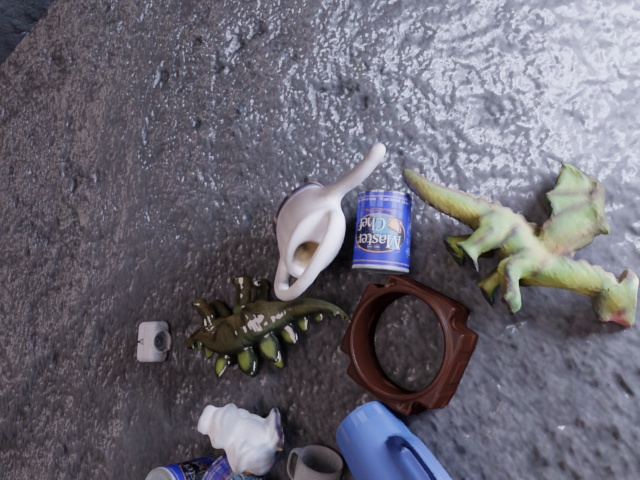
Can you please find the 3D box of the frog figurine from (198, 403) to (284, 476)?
[{"bbox_3d":[-0.156,0.383,0.993,0.140,0.159,0.120,-102,19,-57],"label":"frog figurine"}]

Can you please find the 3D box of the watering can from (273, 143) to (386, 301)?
[{"bbox_3d":[0.003,-0.049,0.972,0.344,0.103,0.228,-58,24,14],"label":"watering can"}]

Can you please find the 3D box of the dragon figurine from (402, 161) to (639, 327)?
[{"bbox_3d":[0.326,-0.028,0.820,0.242,0.120,0.417,-33,63,5],"label":"dragon figurine"}]
